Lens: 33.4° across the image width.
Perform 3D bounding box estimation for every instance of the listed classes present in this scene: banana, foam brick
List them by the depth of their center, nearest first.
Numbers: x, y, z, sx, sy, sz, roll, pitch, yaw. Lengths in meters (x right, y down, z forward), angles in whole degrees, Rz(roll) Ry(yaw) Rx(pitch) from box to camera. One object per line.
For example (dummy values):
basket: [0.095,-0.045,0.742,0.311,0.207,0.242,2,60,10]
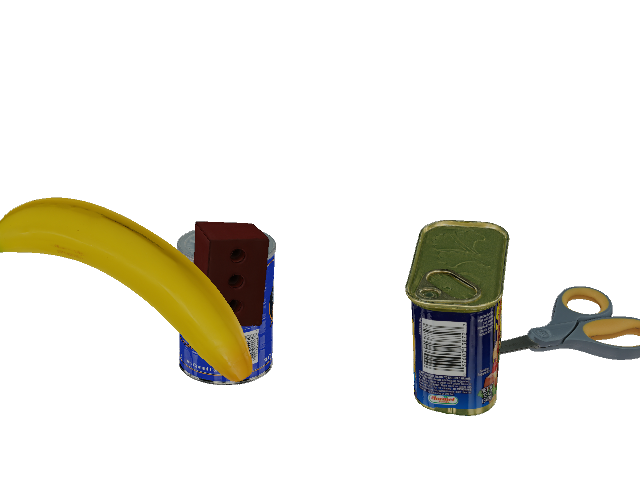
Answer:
banana: [-0.124,0.021,0.677,0.198,0.070,0.037,25,27,3]
foam brick: [-0.077,0.028,0.895,0.053,0.078,0.051,-1,16,-20]

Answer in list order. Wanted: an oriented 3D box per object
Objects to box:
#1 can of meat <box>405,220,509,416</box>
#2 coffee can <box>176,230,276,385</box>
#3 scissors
can of meat: [0.088,0.048,0.673,0.057,0.084,0.102,3,30,12]
coffee can: [-0.100,0.067,1.131,0.103,0.140,0.103,2,22,-1]
scissors: [0.177,0.068,0.868,0.201,0.016,0.096,2,32,-16]
